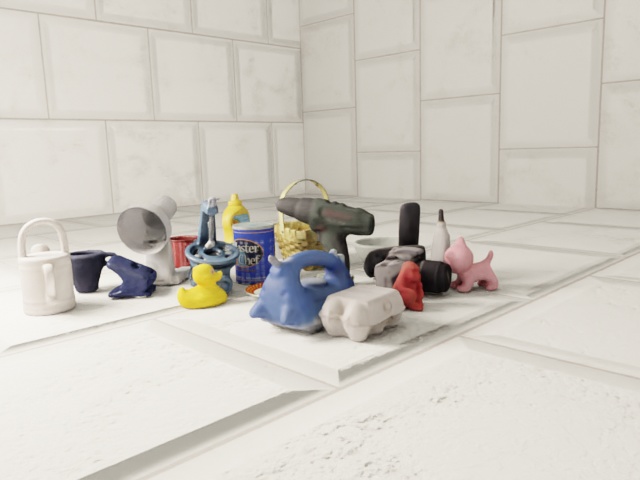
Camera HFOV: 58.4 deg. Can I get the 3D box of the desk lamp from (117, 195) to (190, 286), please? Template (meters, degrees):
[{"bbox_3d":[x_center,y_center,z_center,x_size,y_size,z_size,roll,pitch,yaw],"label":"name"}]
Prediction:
[{"bbox_3d":[-0.394,0.002,1.393,0.118,0.213,0.203,-1,9,7],"label":"desk lamp"}]

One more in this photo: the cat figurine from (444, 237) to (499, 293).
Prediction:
[{"bbox_3d":[0.324,0.051,1.253,0.128,0.118,0.067,-4,9,-11],"label":"cat figurine"}]

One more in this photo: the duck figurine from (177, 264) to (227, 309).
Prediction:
[{"bbox_3d":[-0.248,0.094,1.198,0.105,0.086,0.077,-7,11,-30],"label":"duck figurine"}]

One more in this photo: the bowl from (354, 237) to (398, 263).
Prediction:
[{"bbox_3d":[0.171,0.039,1.498,0.167,0.075,0.167,-2,9,1],"label":"bowl"}]

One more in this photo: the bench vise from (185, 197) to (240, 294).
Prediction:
[{"bbox_3d":[-0.269,0.008,1.314,0.206,0.220,0.122,7,13,44],"label":"bench vise"}]

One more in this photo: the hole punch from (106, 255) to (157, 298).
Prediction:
[{"bbox_3d":[-0.427,0.079,1.307,0.101,0.091,0.108,-3,9,-6],"label":"hole punch"}]

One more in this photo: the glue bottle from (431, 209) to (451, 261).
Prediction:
[{"bbox_3d":[0.279,0.014,1.317,0.037,0.173,0.078,3,10,26],"label":"glue bottle"}]

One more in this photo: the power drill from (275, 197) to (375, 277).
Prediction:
[{"bbox_3d":[0.012,0.005,1.317,0.229,0.208,0.076,0,9,9],"label":"power drill"}]

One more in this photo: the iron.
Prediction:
[{"bbox_3d":[-0.008,0.080,1.063,0.118,0.141,0.259,6,12,40],"label":"iron"}]

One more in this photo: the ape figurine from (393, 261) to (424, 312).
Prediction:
[{"bbox_3d":[0.177,0.088,1.132,0.075,0.092,0.078,7,13,43],"label":"ape figurine"}]

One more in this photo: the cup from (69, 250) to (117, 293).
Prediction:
[{"bbox_3d":[-0.536,0.074,1.347,0.118,0.095,0.091,-5,10,-17],"label":"cup"}]

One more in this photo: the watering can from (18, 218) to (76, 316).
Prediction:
[{"bbox_3d":[-0.574,0.050,1.190,0.172,0.194,0.101,5,12,37],"label":"watering can"}]

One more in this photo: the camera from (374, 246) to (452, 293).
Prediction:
[{"bbox_3d":[0.202,0.069,1.220,0.136,0.101,0.143,3,10,29],"label":"camera"}]

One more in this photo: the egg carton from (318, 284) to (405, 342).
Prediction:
[{"bbox_3d":[0.076,0.124,0.997,0.107,0.069,0.151,5,12,38],"label":"egg carton"}]

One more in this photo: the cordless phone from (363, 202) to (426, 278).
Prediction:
[{"bbox_3d":[0.179,0.003,1.369,0.148,0.185,0.094,-5,10,-19],"label":"cordless phone"}]
